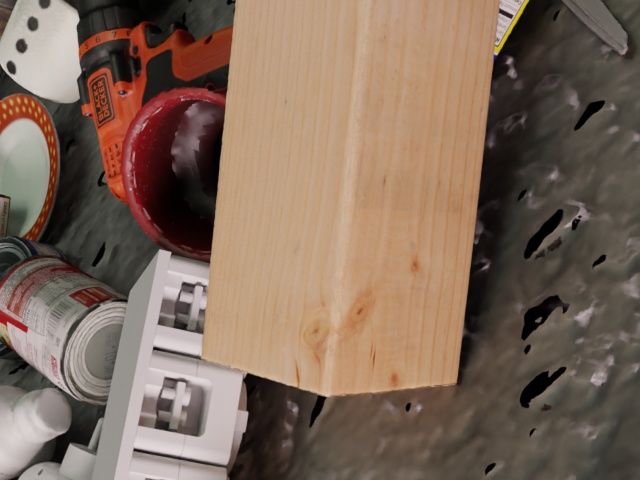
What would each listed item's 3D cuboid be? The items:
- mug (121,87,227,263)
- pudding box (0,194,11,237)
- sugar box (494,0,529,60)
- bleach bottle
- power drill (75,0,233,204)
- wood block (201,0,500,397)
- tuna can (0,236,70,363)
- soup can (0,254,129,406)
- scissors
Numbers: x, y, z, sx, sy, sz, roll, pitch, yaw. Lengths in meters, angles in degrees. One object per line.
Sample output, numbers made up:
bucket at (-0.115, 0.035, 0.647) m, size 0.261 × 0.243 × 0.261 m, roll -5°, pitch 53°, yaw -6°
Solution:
mug at (-0.042, -0.052, 0.575) m, size 0.093 × 0.081 × 0.117 m, roll 31°, pitch 115°, yaw 15°
pudding box at (-0.277, 0.019, 0.806) m, size 0.090 × 0.039 × 0.113 m, roll 0°, pitch 85°, yaw 44°
sugar box at (0.075, -0.156, 0.547) m, size 0.093 × 0.048 × 0.176 m, roll 49°, pitch 119°, yaw 44°
bleach bottle at (-0.252, 0.150, 0.694) m, size 0.251 × 0.102 × 0.068 m, roll -25°, pitch 53°, yaw 28°
power drill at (-0.081, -0.135, 0.676) m, size 0.188 × 0.057 × 0.184 m, roll -25°, pitch 72°, yaw 35°
wood block at (0.015, -0.041, 0.491) m, size 0.091 × 0.090 × 0.206 m, roll 9°, pitch 94°, yaw 46°
tuna can at (-0.211, 0.041, 0.742) m, size 0.086 × 0.033 × 0.086 m, roll -12°, pitch 70°, yaw 35°
soup can at (-0.153, 0.054, 0.663) m, size 0.102 × 0.068 × 0.068 m, roll 21°, pitch 85°, yaw 47°
scissors at (0.119, -0.173, 0.556) m, size 0.096 × 0.016 × 0.202 m, roll -54°, pitch 43°, yaw 9°
